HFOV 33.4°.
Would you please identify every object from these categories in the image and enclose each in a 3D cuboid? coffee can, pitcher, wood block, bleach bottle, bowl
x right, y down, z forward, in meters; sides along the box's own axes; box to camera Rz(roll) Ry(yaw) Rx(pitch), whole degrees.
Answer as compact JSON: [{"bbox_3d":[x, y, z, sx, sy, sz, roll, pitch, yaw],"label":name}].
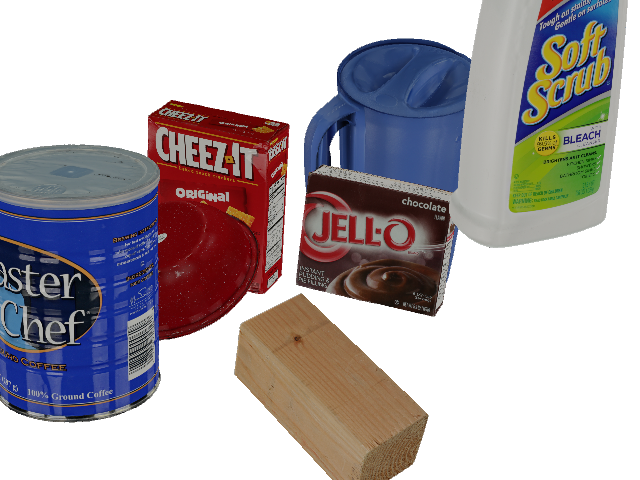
[{"bbox_3d":[-0.148,0.023,0.646,0.103,0.140,0.103,2,21,-1],"label":"coffee can"},{"bbox_3d":[0.069,-0.054,1.004,0.149,0.243,0.145,9,40,9],"label":"pitcher"},{"bbox_3d":[0.007,0.164,1.143,0.090,0.090,0.206,-25,52,-32],"label":"wood block"},{"bbox_3d":[0.133,-0.123,0.640,0.102,0.251,0.068,-11,30,-16],"label":"bleach bottle"},{"bbox_3d":[-0.141,0.014,0.999,0.162,0.162,0.055,0,-41,21],"label":"bowl"}]

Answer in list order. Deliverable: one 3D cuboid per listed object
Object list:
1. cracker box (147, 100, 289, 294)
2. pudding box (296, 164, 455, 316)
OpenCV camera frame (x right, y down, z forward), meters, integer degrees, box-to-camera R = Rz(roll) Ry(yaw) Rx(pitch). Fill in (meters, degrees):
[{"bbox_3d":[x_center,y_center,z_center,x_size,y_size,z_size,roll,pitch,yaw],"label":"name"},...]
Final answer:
[{"bbox_3d":[-0.130,-0.051,1.328,0.164,0.214,0.072,13,29,17],"label":"cracker box"},{"bbox_3d":[0.042,-0.001,0.796,0.113,0.090,0.039,12,21,14],"label":"pudding box"}]
